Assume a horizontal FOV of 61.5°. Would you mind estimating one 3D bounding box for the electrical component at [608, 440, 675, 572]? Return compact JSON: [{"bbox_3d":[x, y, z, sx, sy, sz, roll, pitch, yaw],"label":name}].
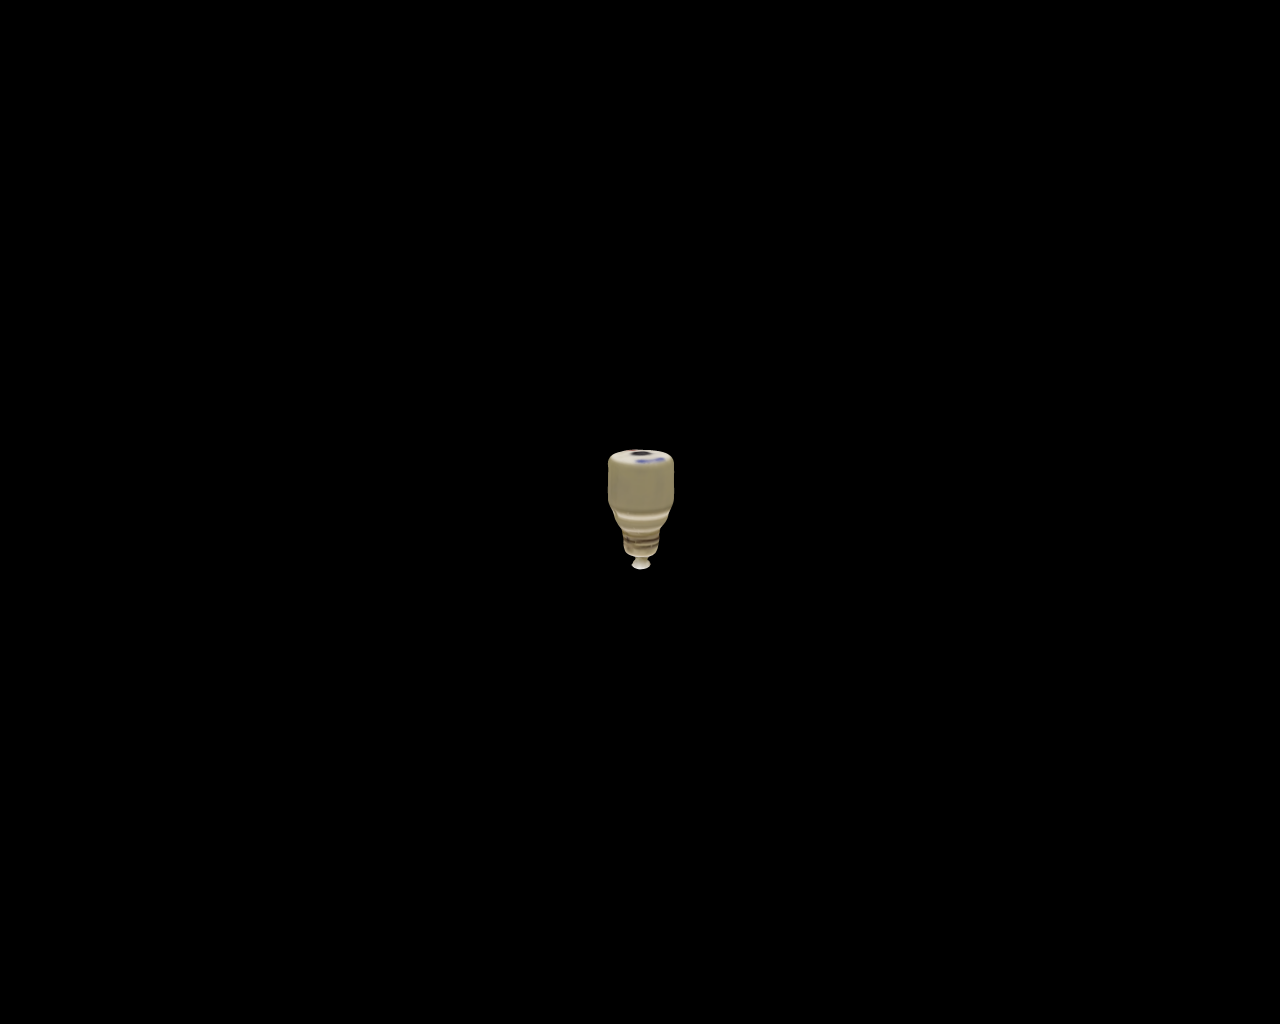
[{"bbox_3d":[0.001,-0.003,0.650,0.040,0.078,0.040,0,16,0],"label":"electrical component"}]
